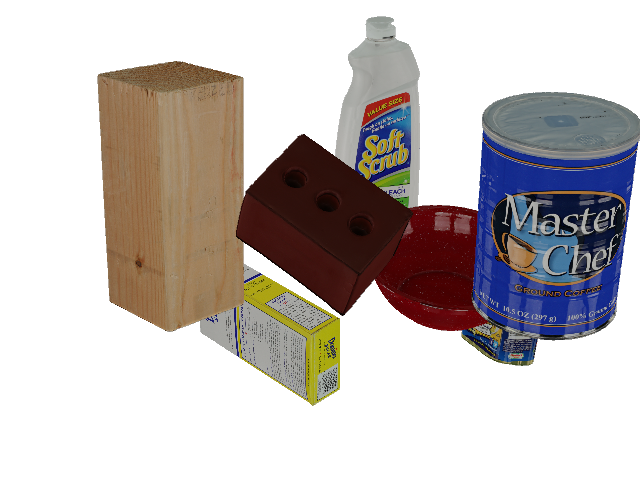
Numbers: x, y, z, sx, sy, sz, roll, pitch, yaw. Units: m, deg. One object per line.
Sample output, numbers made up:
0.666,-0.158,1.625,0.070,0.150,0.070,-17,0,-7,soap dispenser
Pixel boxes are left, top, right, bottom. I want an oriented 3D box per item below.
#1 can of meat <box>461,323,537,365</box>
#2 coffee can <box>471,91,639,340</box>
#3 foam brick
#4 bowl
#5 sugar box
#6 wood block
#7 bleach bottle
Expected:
0.198,0.080,1.160,0.057,0.084,0.102,2,16,-22,can of meat
0.158,-0.018,0.729,0.103,0.140,0.103,-1,28,0,coffee can
0.001,-0.009,0.580,0.078,0.053,0.051,36,-28,12,foam brick
0.115,0.033,0.974,0.162,0.055,0.162,2,35,-2,bowl
-0.055,0.088,1.097,0.048,0.093,0.176,-26,40,-35,sugar box
-0.127,-0.041,0.917,0.091,0.206,0.090,21,28,40,wood block
0.057,-0.116,1.163,0.102,0.251,0.068,-6,25,-8,bleach bottle
